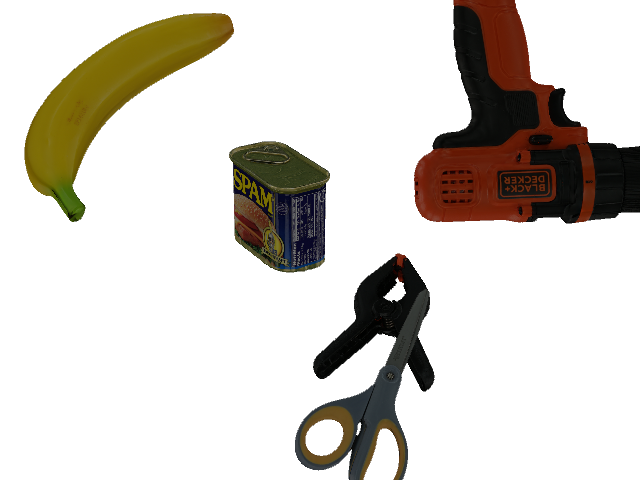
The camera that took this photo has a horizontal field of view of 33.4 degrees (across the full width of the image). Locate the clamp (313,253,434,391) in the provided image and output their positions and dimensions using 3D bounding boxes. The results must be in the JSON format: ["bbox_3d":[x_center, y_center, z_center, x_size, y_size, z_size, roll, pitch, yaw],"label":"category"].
[{"bbox_3d":[0.077,0.085,1.090,0.120,0.171,0.039,16,-38,17],"label":"clamp"}]

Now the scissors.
[{"bbox_3d":[0.035,0.113,0.850,0.096,0.201,0.016,11,-37,-3],"label":"scissors"}]

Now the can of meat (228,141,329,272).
[{"bbox_3d":[-0.037,-0.029,0.932,0.057,0.084,0.102,-16,32,-29],"label":"can of meat"}]

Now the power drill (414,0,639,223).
[{"bbox_3d":[0.150,-0.104,0.686,0.184,0.188,0.057,-3,1,-2],"label":"power drill"}]

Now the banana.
[{"bbox_3d":[-0.128,-0.089,0.669,0.069,0.197,0.037,28,-35,5],"label":"banana"}]
